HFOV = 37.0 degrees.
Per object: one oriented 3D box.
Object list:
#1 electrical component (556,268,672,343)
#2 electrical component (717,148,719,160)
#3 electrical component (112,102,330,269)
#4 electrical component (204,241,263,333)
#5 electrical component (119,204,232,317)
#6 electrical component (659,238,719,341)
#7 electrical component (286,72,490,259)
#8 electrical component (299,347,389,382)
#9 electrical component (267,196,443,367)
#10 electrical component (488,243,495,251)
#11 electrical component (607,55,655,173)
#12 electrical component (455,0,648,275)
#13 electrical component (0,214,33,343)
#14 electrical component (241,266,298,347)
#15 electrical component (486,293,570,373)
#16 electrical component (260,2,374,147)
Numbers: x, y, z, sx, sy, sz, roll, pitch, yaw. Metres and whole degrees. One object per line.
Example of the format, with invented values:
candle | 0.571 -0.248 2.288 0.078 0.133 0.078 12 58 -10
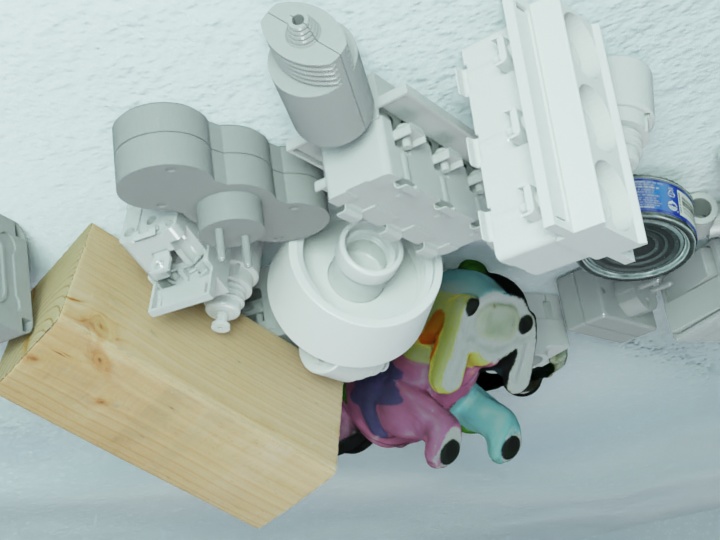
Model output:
electrical component | 0.220 0.022 0.890 0.083 0.047 0.076 14 149 -44
electrical component | 0.321 -0.049 0.697 0.150 0.089 0.061 2 156 -25
electrical component | -0.073 -0.036 0.597 0.052 0.073 0.138 -27 152 37
electrical component | -0.085 0.003 0.693 0.040 0.078 0.040 2 148 2
electrical component | -0.108 -0.017 0.640 0.042 0.081 0.063 -16 135 17
electrical component | 0.295 0.015 0.881 0.061 0.061 0.096 0 156 -22
electrical component | 0.028 -0.054 0.608 0.079 0.063 0.121 -22 155 29
electrical component | -0.007 0.056 0.722 0.040 0.040 0.078 -22 153 29
electrical component | 0.000 0.000 0.677 0.108 0.108 0.060 -2 151 -18
electrical component | 0.118 -0.045 0.691 0.081 0.043 0.043 -18 156 20
electrical component | 0.138 -0.079 0.579 0.040 0.078 0.040 4 151 2
electrical component | 0.092 -0.064 0.531 0.063 0.121 0.079 -22 155 35
electrical component | -0.247 -0.001 0.612 0.057 0.078 0.113 -19 156 16
electrical component | -0.065 0.036 0.794 0.150 0.061 0.089 -16 157 18
electrical component | 0.129 0.054 0.922 0.089 0.055 0.050 4 155 -29
electrical component | -0.021 -0.096 0.511 0.043 0.043 0.081 -11 158 6
